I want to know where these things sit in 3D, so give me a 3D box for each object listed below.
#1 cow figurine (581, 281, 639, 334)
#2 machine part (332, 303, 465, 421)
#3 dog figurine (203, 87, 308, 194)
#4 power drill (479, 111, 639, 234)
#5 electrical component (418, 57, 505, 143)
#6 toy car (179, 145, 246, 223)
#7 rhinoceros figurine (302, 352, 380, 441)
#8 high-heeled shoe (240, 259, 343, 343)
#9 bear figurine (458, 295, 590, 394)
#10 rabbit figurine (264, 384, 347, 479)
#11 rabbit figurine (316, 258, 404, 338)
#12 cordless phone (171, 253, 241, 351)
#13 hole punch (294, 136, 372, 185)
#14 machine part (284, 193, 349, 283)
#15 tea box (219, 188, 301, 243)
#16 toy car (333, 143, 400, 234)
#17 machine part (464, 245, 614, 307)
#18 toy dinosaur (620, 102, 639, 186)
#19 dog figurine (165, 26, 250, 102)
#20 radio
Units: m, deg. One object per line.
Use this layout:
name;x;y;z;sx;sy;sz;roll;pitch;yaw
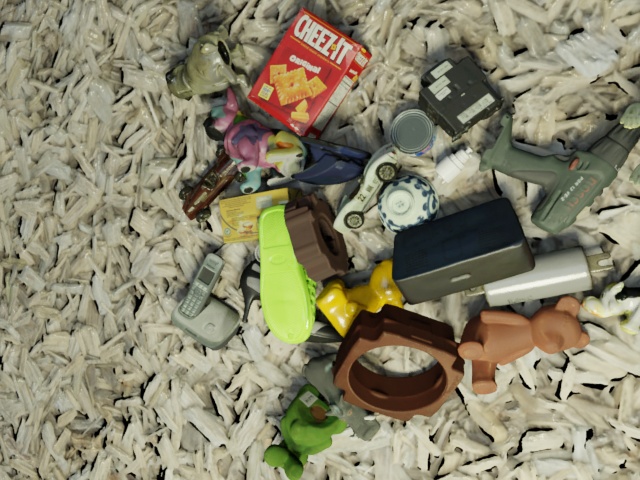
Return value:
cow figurine;0.518;0.106;0.862;0.168;0.068;0.098;22;93;19
machine part;0.137;0.219;0.961;0.201;0.087;0.201;19;124;-6
dog figurine;-0.138;-0.222;1.126;0.192;0.108;0.219;-17;64;-6
power drill;0.396;-0.143;0.917;0.207;0.086;0.232;31;103;13
electrical component;0.245;-0.260;0.970;0.115;0.058;0.134;-34;76;-3
toy car;-0.242;-0.124;1.202;0.202;0.053;0.089;-42;78;16
rhinoceros figurine;0.045;0.300;1.044;0.190;0.112;0.073;46;107;26
high-heeled shoe;-0.055;0.126;1.124;0.249;0.086;0.145;12;69;9
bear figurine;0.348;0.174;0.910;0.196;0.132;0.120;-10;116;27
rabbit figurine;-0.036;0.407;1.073;0.121;0.159;0.170;29;117;12
rabbit figurine;0.098;0.113;1.024;0.173;0.122;0.162;-41;77;-1
cordless phone;-0.229;0.133;1.181;0.147;0.088;0.184;28;97;21
hole punch;0.022;-0.147;1.048;0.116;0.142;0.092;16;95;36
machine part;-0.002;-0.003;1.035;0.056;0.179;0.179;-21;82;19
tea box;-0.123;-0.049;1.140;0.170;0.068;0.098;-6;88;24
toy car;0.089;-0.098;1.024;0.056;0.073;0.201;29;118;-7
machine part;0.369;0.064;0.922;0.243;0.079;0.079;-14;84;22
toy dinosaur;0.566;-0.141;0.811;0.131;0.192;0.404;-10;69;57
dog figurine;-0.270;-0.365;1.154;0.191;0.172;0.121;-12;74;16
radio;0.243;0.019;0.946;0.230;0.073;0.131;-19;38;21
